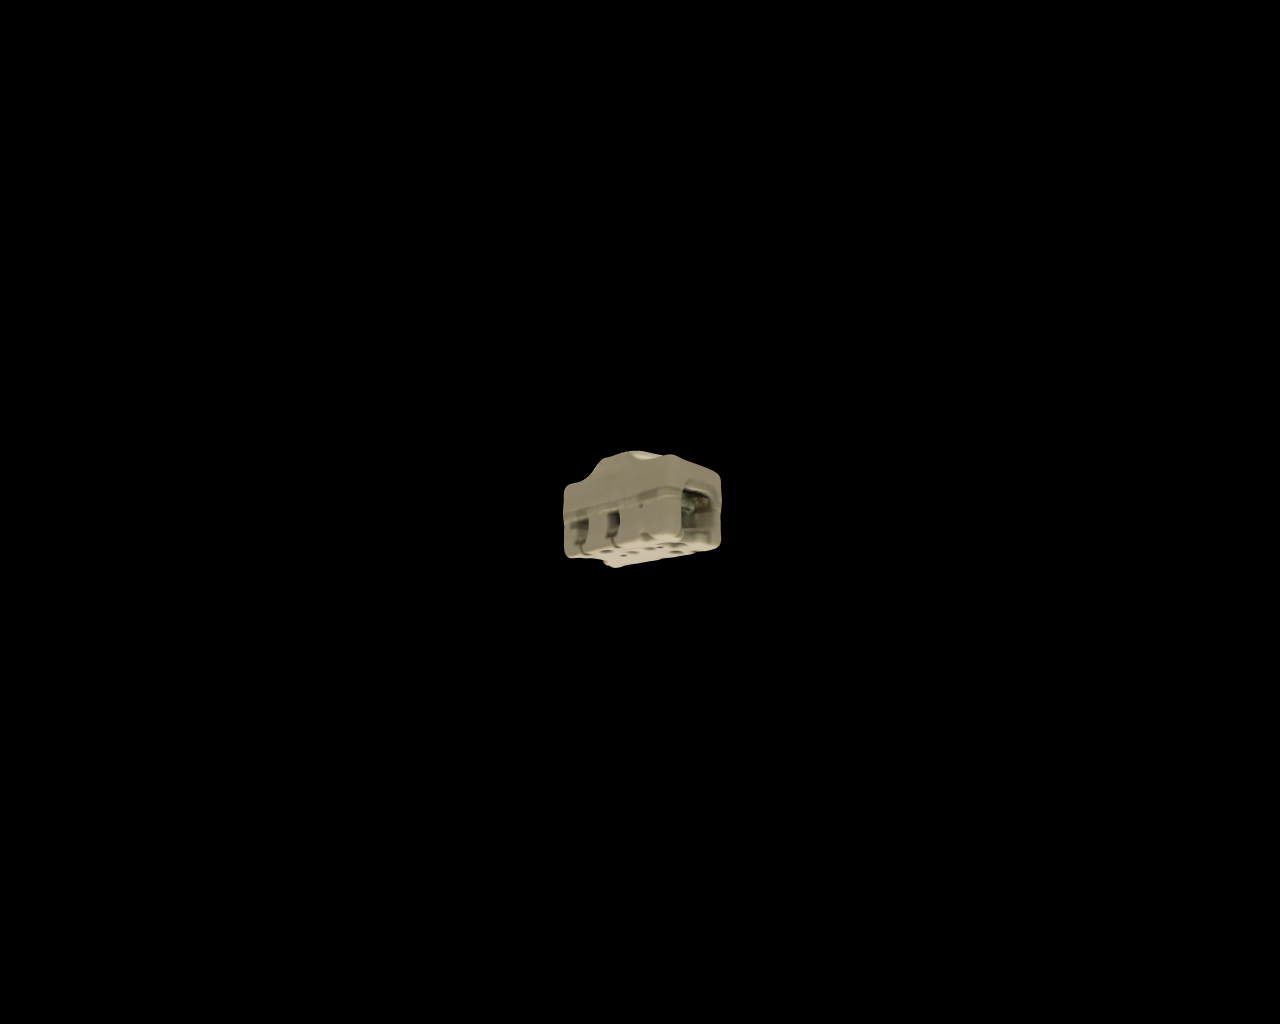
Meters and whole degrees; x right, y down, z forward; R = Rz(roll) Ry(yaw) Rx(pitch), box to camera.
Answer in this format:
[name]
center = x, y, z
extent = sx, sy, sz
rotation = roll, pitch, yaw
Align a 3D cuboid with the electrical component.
[electrical component]
center = 0.001, -0.003, 0.650
extent = 0.089, 0.056, 0.050
rotation = -14, -22, 40
